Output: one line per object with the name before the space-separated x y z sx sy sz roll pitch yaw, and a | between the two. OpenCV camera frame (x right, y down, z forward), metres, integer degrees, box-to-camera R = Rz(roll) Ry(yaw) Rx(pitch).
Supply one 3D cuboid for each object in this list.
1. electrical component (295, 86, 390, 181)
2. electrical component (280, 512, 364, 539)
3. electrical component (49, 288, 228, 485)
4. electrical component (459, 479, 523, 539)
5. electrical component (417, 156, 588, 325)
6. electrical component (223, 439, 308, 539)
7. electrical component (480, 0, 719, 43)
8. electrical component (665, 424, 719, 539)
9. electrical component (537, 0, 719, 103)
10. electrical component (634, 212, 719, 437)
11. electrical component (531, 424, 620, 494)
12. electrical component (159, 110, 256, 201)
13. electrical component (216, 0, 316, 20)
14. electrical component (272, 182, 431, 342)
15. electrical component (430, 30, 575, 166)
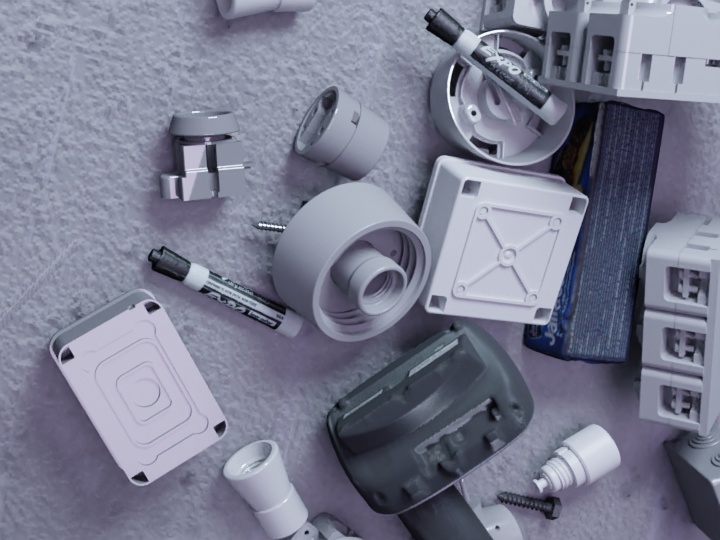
electrical component | -0.012 -0.096 0.767 0.047 0.055 0.055 28 86 -25
electrical component | -0.018 0.220 0.799 0.078 0.057 0.058 41 81 -20
electrical component | -0.151 0.078 0.731 0.078 0.057 0.113 -31 106 -15
electrical component | 0.081 0.202 0.842 0.077 0.043 0.079 -19 103 -18
electrical component | 0.099 -0.021 0.802 0.109 0.056 0.108 7 110 -22
electrical component | -0.066 0.162 0.784 0.044 0.044 0.065 -32 111 -15
electrical component | 0.196 -0.222 0.827 0.186 0.060 0.105 6 94 -21
electrical component | 0.308 0.186 0.899 0.048 0.099 0.099 -25 105 -3
electrical component | 0.236 -0.152 0.760 0.186 0.105 0.060 0 104 -20
electrical component | 0.259 0.040 0.850 0.089 0.062 0.150 -37 129 -51
electrical component | 0.175 0.157 0.874 0.078 0.040 0.040 -27 105 -16
electrical component | -0.105 -0.080 0.737 0.066 0.048 0.055 -7 106 -20
electrical component | -0.063 -0.196 0.742 0.065 0.044 0.044 -7 99 -25
electrical component | 0.000 0.000 0.754 0.108 0.060 0.108 -21 131 -26
electrical component | 0.104 -0.128 0.801 0.099 0.064 0.099 -3 97 -21
